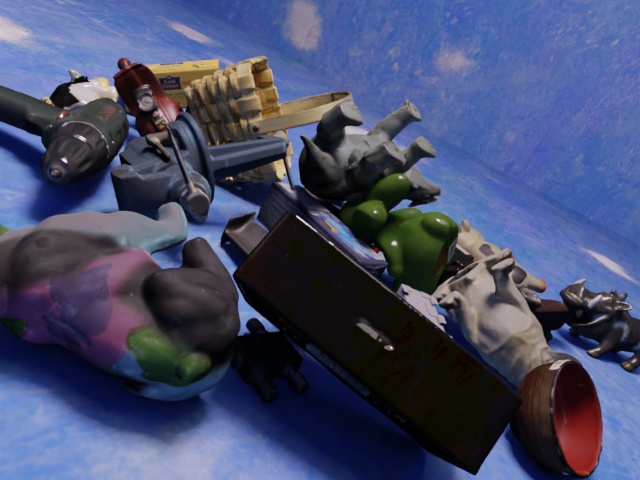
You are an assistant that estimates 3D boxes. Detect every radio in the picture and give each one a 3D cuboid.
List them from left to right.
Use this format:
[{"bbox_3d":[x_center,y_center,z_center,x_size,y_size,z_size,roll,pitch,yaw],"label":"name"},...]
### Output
[{"bbox_3d":[0.037,0.085,0.450,0.230,0.073,0.131,40,-15,5],"label":"radio"}]

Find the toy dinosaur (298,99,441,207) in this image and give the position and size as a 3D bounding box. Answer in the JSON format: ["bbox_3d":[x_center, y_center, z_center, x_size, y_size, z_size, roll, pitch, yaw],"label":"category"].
[{"bbox_3d":[0.046,-0.109,0.792,0.404,0.192,0.131,-7,63,-49],"label":"toy dinosaur"}]

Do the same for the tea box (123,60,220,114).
[{"bbox_3d":[-0.260,-0.274,0.954,0.170,0.068,0.098,-8,29,-8],"label":"tea box"}]

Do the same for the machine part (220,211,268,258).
[{"bbox_3d":[-0.066,0.017,0.627,0.084,0.039,0.139,-18,44,-32],"label":"machine part"}]

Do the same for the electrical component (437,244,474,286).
[{"bbox_3d":[0.188,0.032,0.873,0.134,0.058,0.115,7,31,-42],"label":"electrical component"}]

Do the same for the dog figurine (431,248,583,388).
[{"bbox_3d":[0.240,0.122,0.682,0.190,0.121,0.172,56,18,0],"label":"dog figurine"}]

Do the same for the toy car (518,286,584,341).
[{"bbox_3d":[0.319,0.109,0.801,0.202,0.089,0.053,4,34,-41],"label":"toy car"}]

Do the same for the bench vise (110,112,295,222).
[{"bbox_3d":[-0.135,-0.094,0.656,0.240,0.128,0.224,-19,19,-27],"label":"bench vise"}]

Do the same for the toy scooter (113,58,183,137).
[{"bbox_3d":[-0.261,-0.208,0.824,0.184,0.075,0.135,49,-11,52],"label":"toy scooter"}]

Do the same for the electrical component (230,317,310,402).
[{"bbox_3d":[-0.052,0.105,0.483,0.063,0.021,0.094,4,32,-43],"label":"electrical component"}]

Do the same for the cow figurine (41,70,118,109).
[{"bbox_3d":[-0.350,-0.200,0.782,0.098,0.068,0.167,8,27,-27],"label":"cow figurine"}]

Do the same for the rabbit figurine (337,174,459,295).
[{"bbox_3d":[0.092,-0.007,0.741,0.170,0.158,0.121,22,63,24],"label":"rabbit figurine"}]

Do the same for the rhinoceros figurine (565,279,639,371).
[{"bbox_3d":[0.480,0.138,0.894,0.190,0.112,0.073,30,22,-13],"label":"rhinoceros figurine"}]

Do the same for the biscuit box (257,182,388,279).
[{"bbox_3d":[-0.001,-0.002,0.728,0.059,0.062,0.203,3,32,-46],"label":"biscuit box"}]

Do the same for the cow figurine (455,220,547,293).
[{"bbox_3d":[0.286,0.039,0.941,0.127,0.085,0.195,22,22,-29],"label":"cow figurine"}]

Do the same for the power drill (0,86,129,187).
[{"bbox_3d":[-0.329,-0.134,0.604,0.207,0.085,0.232,13,23,-3],"label":"power drill"}]

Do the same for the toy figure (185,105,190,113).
[{"bbox_3d":[-0.152,-0.182,0.945,0.180,0.082,0.089,9,38,-47],"label":"toy figure"}]

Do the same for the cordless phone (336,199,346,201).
[{"bbox_3d":[0.067,-0.112,1.036,0.184,0.088,0.147,25,21,-15],"label":"cordless phone"}]

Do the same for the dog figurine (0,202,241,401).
[{"bbox_3d":[-0.187,0.041,0.370,0.219,0.108,0.192,-2,37,-43],"label":"dog figurine"}]
